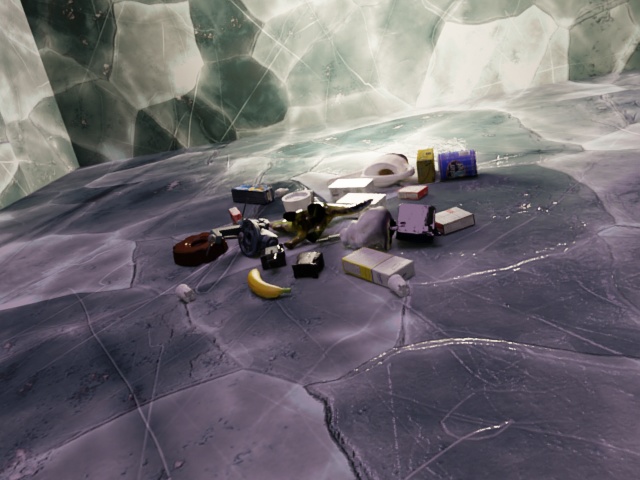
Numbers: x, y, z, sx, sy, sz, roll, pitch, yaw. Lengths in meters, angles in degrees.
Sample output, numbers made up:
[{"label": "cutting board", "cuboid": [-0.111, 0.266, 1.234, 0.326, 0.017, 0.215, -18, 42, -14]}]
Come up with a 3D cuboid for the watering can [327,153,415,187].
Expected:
[{"label": "watering can", "cuboid": [0.217, -0.272, 2.059, 0.347, 0.102, 0.228, -1, 23, 26]}]

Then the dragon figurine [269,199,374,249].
[{"label": "dragon figurine", "cuboid": [0.005, -0.084, 1.663, 0.408, 0.121, 0.246, -16, 12, 20]}]

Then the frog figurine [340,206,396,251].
[{"label": "frog figurine", "cuboid": [0.133, -0.036, 1.514, 0.159, 0.140, 0.120, 4, -28, 19]}]
